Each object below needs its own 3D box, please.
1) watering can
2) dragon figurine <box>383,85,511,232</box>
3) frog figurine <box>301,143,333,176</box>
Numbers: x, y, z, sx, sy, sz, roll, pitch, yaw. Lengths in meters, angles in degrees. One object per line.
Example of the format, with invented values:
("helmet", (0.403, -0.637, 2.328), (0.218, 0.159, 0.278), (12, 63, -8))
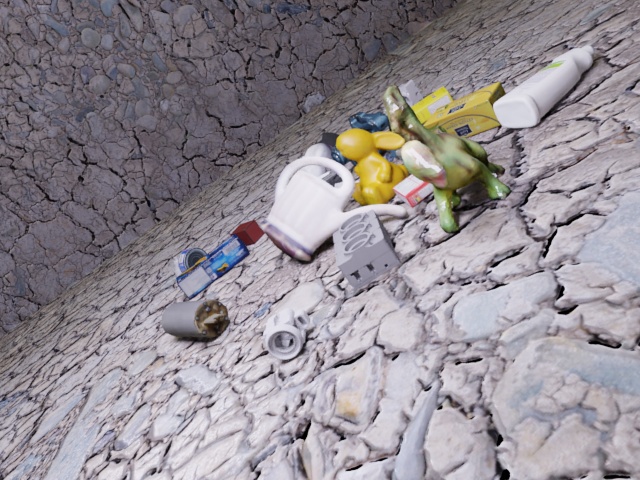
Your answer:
("watering can", (0.003, -0.054, 1.071), (0.352, 0.102, 0.224), (34, 90, 43))
("dragon figurine", (0.197, -0.168, 0.866), (0.121, 0.240, 0.419), (-33, 20, 25))
("frog figurine", (-0.023, -0.215, 1.537), (0.160, 0.120, 0.140), (-26, 36, -9))
